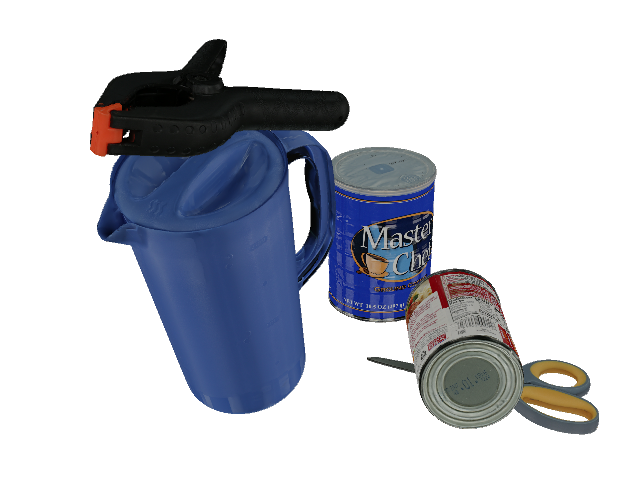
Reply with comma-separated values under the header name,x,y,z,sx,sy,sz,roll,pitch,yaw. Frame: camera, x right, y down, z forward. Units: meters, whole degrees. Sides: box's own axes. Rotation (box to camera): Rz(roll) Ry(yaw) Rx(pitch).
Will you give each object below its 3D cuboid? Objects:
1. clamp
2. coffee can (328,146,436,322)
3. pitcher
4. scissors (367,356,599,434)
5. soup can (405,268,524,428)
name,x,y,z,sx,sy,sz,roll,pitch,yaw
clamp,-0.078,-0.089,0.656,0.171,0.039,0.120,-14,32,-43
coffee can,0.058,-0.007,1.031,0.103,0.140,0.103,0,27,0
pitcher,-0.068,0.025,0.865,0.149,0.243,0.145,6,46,14
scissors,0.151,0.117,0.942,0.202,0.016,0.096,20,32,21
soup can,0.094,0.070,0.709,0.068,0.068,0.102,0,23,0
